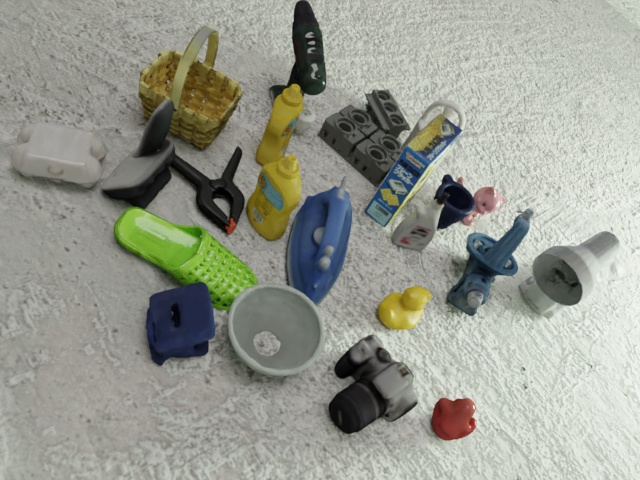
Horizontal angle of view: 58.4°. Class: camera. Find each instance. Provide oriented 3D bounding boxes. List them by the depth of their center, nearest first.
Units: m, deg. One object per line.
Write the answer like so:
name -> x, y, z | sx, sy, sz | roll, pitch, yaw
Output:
camera -> 0.077, 0.244, 0.949 | 0.137, 0.100, 0.143 | -24, 68, -35

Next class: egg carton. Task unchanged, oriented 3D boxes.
egg carton -> -0.462, -0.150, 1.020 | 0.150, 0.069, 0.107 | 9, 53, -18

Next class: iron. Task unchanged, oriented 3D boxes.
iron -> 0.010, 0.004, 1.069 | 0.119, 0.141, 0.258 | 19, 51, -10

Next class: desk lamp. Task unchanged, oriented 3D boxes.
desk lamp -> 0.513, 0.071, 1.195 | 0.204, 0.213, 0.117 | -24, 68, -35

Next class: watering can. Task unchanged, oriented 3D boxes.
watering can -> 0.267, -0.252, 1.336 | 0.101, 0.194, 0.173 | 19, 50, -10

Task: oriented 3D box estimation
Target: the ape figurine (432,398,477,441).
ape figurine -> 0.237, 0.301, 0.983 | 0.076, 0.092, 0.077 | -27, 70, -36

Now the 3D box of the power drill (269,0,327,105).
power drill -> -0.048, -0.388, 1.286 | 0.076, 0.208, 0.229 | 0, 56, -23

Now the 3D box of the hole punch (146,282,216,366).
hole punch -> -0.222, 0.130, 0.907 | 0.101, 0.091, 0.108 | -2, 57, -25

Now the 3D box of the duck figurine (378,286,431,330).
duck figurine -> 0.166, 0.121, 1.088 | 0.105, 0.086, 0.077 | -13, 62, -31

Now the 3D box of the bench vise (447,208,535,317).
bench vise -> 0.354, 0.046, 1.138 | 0.121, 0.219, 0.207 | 19, 50, -10

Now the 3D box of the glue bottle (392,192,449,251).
glue bottle -> 0.216, -0.043, 1.173 | 0.078, 0.173, 0.037 | 11, 52, -16

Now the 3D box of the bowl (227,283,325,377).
bowl -> -0.080, 0.160, 0.958 | 0.168, 0.074, 0.167 | 12, 52, -16

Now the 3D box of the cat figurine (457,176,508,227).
cat figurine -> 0.358, -0.097, 1.312 | 0.127, 0.117, 0.067 | 37, 50, 5

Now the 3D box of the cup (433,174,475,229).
cup -> 0.280, -0.080, 1.280 | 0.092, 0.095, 0.117 | 3, 55, -22

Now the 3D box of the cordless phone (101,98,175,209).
cordless phone -> -0.314, -0.159, 1.016 | 0.094, 0.185, 0.147 | 25, 50, -5
